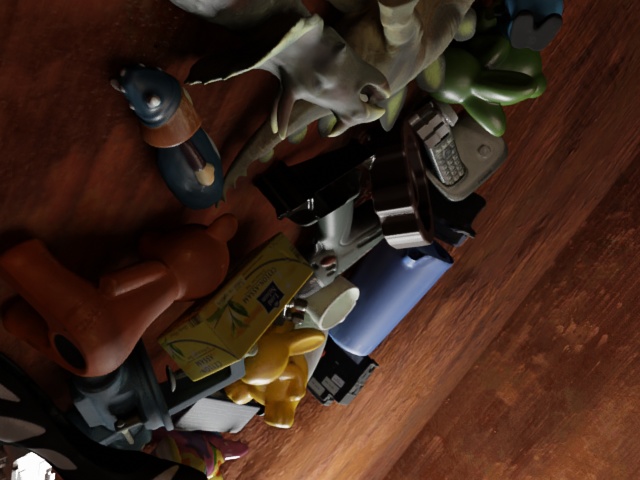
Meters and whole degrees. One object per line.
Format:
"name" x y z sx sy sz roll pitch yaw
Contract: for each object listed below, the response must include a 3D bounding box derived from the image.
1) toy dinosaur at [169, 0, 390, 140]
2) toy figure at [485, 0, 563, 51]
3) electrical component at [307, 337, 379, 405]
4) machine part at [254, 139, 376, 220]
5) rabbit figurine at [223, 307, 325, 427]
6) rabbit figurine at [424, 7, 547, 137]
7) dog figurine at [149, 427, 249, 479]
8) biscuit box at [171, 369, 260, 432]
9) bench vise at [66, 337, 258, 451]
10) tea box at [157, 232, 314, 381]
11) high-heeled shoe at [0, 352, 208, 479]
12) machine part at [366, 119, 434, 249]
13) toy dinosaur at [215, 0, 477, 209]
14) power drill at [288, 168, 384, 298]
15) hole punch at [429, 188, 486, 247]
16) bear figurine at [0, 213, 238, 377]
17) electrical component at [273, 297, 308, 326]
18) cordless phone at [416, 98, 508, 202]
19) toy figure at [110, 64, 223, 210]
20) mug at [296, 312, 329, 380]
"toy dinosaur" -0.074 -0.214 0.338 0.192 0.131 0.404 -51 146 3
"toy figure" 0.248 -0.295 0.655 0.089 0.082 0.180 -40 -150 49
"electrical component" 0.033 0.259 1.069 0.134 0.115 0.058 -48 148 0
"machine part" -0.003 -0.075 0.623 0.139 0.084 0.039 -26 137 -14
"rabbit figurine" -0.065 0.182 0.782 0.162 0.122 0.173 -48 154 -12
"rabbit figurine" 0.202 -0.208 0.704 0.170 0.159 0.121 -17 150 -30
"dog figurine" -0.189 0.345 0.808 0.108 0.192 0.219 -55 137 -1
"biscuit box" -0.170 0.255 0.835 0.063 0.059 0.202 -48 151 -4
"bench vise" -0.188 0.186 0.650 0.241 0.129 0.223 -20 132 -21
"tea box" -0.092 0.072 0.617 0.098 0.068 0.170 -32 -168 41
"high-heeled shoe" -0.229 0.187 0.538 0.249 0.086 0.145 9 90 -22
"machine part" 0.110 -0.072 0.727 0.056 0.179 0.179 -11 160 20
"toy dinosaur" 0.065 -0.201 0.556 0.471 0.105 0.198 -35 154 -8
"power drill" -0.002 -0.002 0.731 0.232 0.086 0.207 -33 145 -10
"hole punch" 0.212 -0.039 0.942 0.116 0.142 0.092 -38 156 -43
"bear figurine" -0.178 0.031 0.514 0.196 0.132 0.120 -50 170 -44
"electrical component" -0.065 0.090 0.739 0.063 0.094 0.021 102 3 -49
"cordless phone" 0.212 -0.166 0.845 0.146 0.089 0.184 -42 132 -11
"toy figure" -0.126 -0.090 0.465 0.154 0.064 0.058 77 23 -52
"mug" -0.027 0.185 0.927 0.107 0.081 0.109 -58 146 -11
